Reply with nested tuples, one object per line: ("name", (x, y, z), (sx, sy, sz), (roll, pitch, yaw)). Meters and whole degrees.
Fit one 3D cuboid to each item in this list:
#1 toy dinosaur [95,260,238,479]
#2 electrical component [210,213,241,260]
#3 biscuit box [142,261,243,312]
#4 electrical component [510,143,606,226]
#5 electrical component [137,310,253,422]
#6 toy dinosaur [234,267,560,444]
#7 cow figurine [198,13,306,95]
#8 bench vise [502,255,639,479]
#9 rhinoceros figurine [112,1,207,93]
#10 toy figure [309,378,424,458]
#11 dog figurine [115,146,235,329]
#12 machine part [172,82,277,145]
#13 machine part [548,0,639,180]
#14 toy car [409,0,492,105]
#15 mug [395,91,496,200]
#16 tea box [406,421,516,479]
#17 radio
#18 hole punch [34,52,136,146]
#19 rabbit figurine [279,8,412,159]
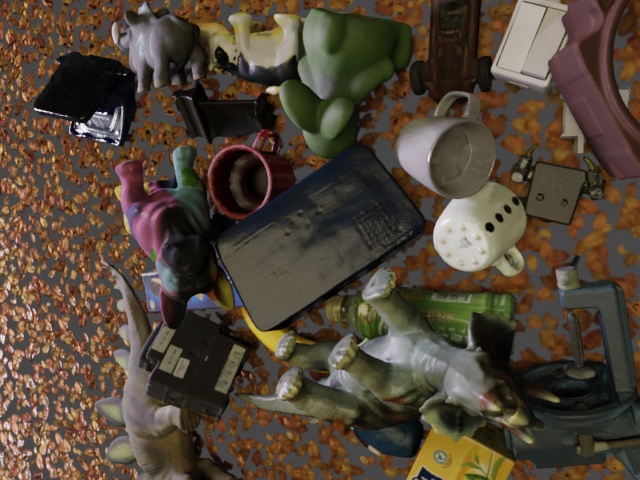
("toy dinosaur", (-0.239, 0.253, 0.795), (0.199, 0.105, 0.471), (-10, 87, 28))
("electrical component", (-0.138, -0.007, 0.762), (0.094, 0.021, 0.063), (-18, 89, 25))
("biscuit box", (-0.149, 0.062, 0.753), (0.203, 0.063, 0.059), (-7, 95, 24))
("electrical component", (0.249, -0.057, 0.576), (0.102, 0.045, 0.078), (23, 103, 20))
("electrical component", (-0.171, 0.164, 0.723), (0.134, 0.115, 0.058), (25, 136, -2))
("toy dinosaur", (0.066, 0.157, 0.595), (0.192, 0.131, 0.405), (36, 144, -14))
("cow figurine", (-0.088, -0.238, 0.693), (0.168, 0.068, 0.098), (7, 106, 24))
("bench vise", (0.291, 0.139, 0.540), (0.224, 0.129, 0.240), (-9, 100, 25))
("rhinoceros figurine", (-0.220, -0.255, 0.712), (0.191, 0.073, 0.112), (25, 132, 50))
("toy figure", (0.053, 0.229, 0.687), (0.155, 0.064, 0.057), (15, 142, 26))
("dog figurine", (-0.185, 0.005, 0.690), (0.219, 0.108, 0.191), (69, 156, 15))
("machine part", (-0.129, -0.168, 0.720), (0.139, 0.039, 0.084), (6, 129, 17))
("machine part", (0.331, -0.159, 0.475), (0.201, 0.087, 0.201), (-29, 92, 8))
("toy car", (0.149, -0.253, 0.594), (0.089, 0.053, 0.202), (7, 100, 26))
("mug", (0.129, -0.108, 0.587), (0.107, 0.081, 0.109), (-142, 61, -62))
("tea box", (0.156, 0.293, 0.644), (0.098, 0.068, 0.169), (24, 106, 19))
("radio", (-0.001, -0.002, 0.642), (0.230, 0.073, 0.131), (-34, 81, 3))
("hole punch", (-0.337, -0.208, 0.802), (0.142, 0.092, 0.116), (15, 73, 24))
("rabbit figurine", (0.026, -0.167, 0.617), (0.121, 0.159, 0.170), (16, 118, 11))
